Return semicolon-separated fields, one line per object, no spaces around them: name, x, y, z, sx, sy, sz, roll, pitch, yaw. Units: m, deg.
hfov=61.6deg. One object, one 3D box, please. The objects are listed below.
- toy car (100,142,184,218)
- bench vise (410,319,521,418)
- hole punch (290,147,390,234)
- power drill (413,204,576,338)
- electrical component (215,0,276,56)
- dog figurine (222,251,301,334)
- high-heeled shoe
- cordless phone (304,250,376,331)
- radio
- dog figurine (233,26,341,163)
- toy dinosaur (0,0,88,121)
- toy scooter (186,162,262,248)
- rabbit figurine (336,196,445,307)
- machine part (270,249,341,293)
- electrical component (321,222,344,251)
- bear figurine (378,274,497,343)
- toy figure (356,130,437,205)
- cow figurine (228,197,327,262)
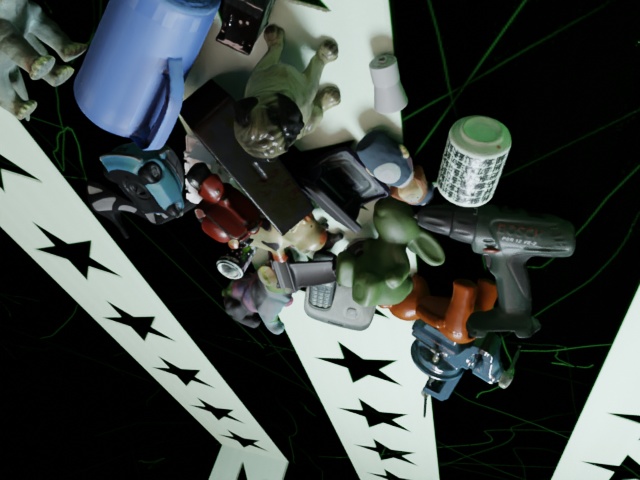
toy car;-0.284;-0.114;0.922;0.109;0.103;0.161;6;147;30
bench vise;0.281;0.268;1.135;0.224;0.129;0.240;23;129;10
hole punch;0.032;-0.082;0.837;0.142;0.092;0.116;39;176;-25
power drill;0.264;0.043;0.830;0.232;0.086;0.207;0;103;13
electrical component;-0.076;-0.279;0.614;0.048;0.075;0.119;24;150;-7
dog figurine;-0.123;0.088;1.127;0.192;0.108;0.219;15;141;12
high-heeled shoe;-0.342;-0.094;1.037;0.249;0.086;0.145;-21;99;23
cordless phone;0.046;0.089;1.063;0.147;0.089;0.184;14;139;9
radio;-0.110;-0.121;0.797;0.229;0.073;0.131;53;176;-39
dog figurine;-0.056;-0.149;0.682;0.121;0.190;0.172;11;146;13
toy dinosaur;-0.453;-0.293;0.759;0.405;0.131;0.192;-17;119;47
toy scooter;-0.142;-0.036;0.853;0.135;0.075;0.183;39;162;16
rabbit figurine;0.122;0.016;0.873;0.159;0.121;0.170;7;109;-17
machine part;-0.024;0.058;0.999;0.139;0.039;0.084;-2;112;19
electrical component;-0.002;-0.003;1.006;0.063;0.021;0.094;35;143;-22
bear figurine;0.211;0.106;0.994;0.120;0.131;0.196;4;-164;-42
toy figure;0.116;-0.096;0.788;0.154;0.058;0.064;39;159;-28
cow figurine;-0.077;-0.027;0.955;0.195;0.085;0.127;16;139;20
